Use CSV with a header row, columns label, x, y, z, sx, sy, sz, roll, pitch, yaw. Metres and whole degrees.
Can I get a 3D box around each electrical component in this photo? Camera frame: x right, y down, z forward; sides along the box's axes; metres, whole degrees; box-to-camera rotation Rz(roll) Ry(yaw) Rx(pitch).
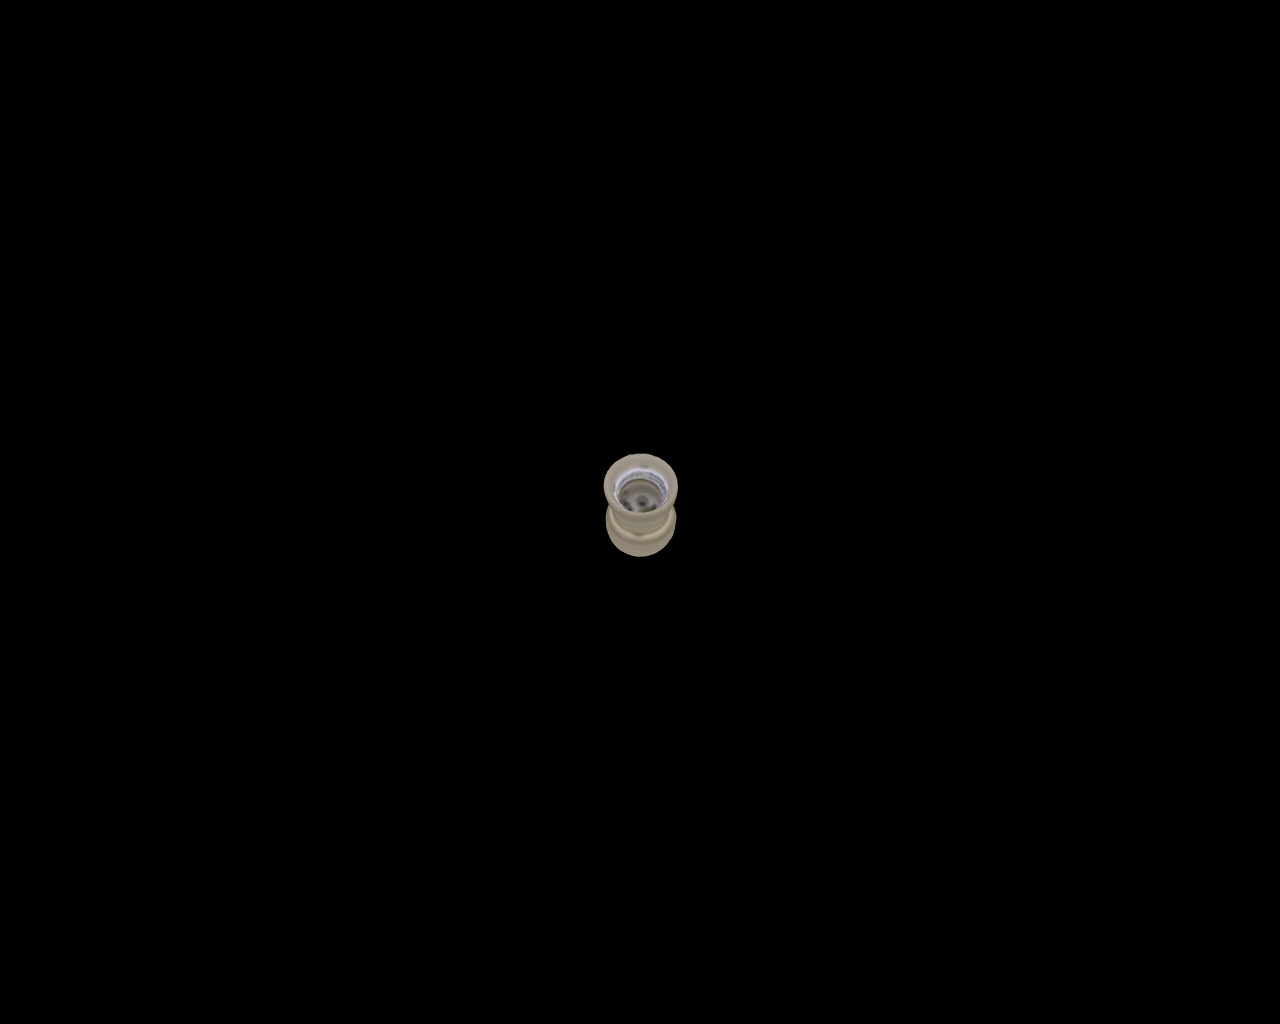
label,x,y,z,sx,sy,sz,roll,pitch,yaw
electrical component,0.001,-0.003,0.650,0.045,0.045,0.055,0,-32,0
